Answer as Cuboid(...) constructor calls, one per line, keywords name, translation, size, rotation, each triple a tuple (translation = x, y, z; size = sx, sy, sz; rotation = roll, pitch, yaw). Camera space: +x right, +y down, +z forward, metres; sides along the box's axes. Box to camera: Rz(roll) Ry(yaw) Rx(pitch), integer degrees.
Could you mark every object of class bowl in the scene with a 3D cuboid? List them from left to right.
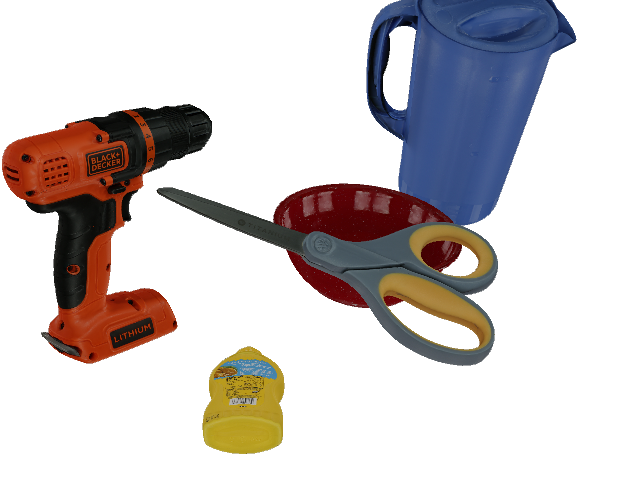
Cuboid(name="bowl", translation=(0.037, 0.011, 0.915), size=(0.162, 0.055, 0.162), rotation=(6, 29, -4))

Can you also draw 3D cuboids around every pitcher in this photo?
Cuboid(name="pitcher", translation=(0.134, -0.134, 1.054), size=(0.144, 0.243, 0.149), rotation=(-30, 57, -31))

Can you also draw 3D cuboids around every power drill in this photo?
Cuboid(name="power drill", translation=(-0.158, -0.010, 0.849), size=(0.184, 0.188, 0.057), rotation=(-20, 27, -40))

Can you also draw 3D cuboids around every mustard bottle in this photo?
Cuboid(name="mustard bottle", translation=(-0.094, 0.191, 1.349), size=(0.096, 0.058, 0.191), rotation=(-2, 26, 0))

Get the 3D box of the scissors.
Cuboid(name="scissors", translation=(0.016, -0.003, 0.603), size=(0.202, 0.096, 0.016), rotation=(33, -36, 10))
